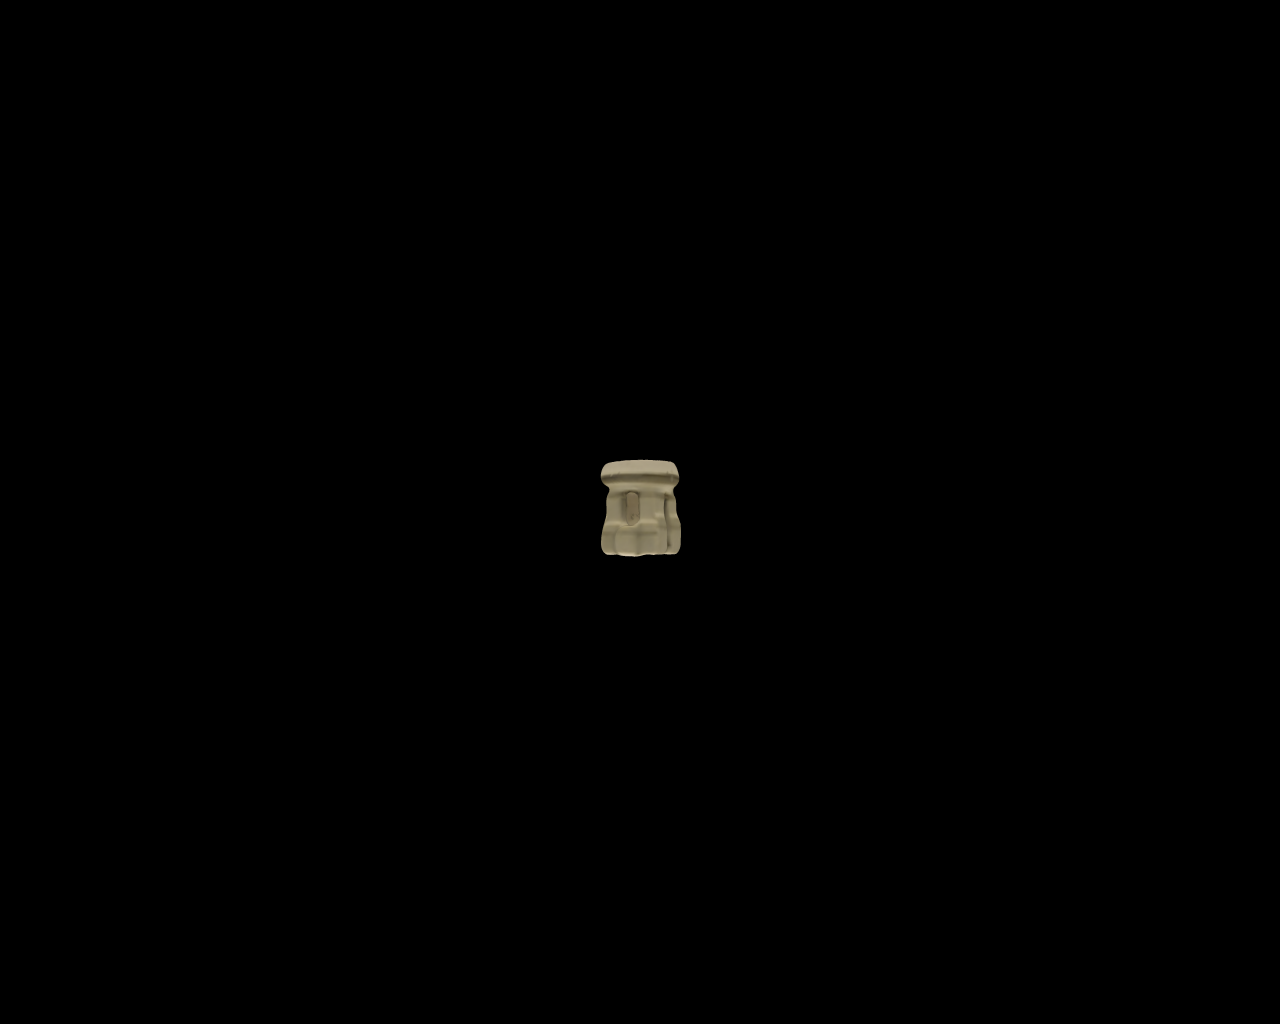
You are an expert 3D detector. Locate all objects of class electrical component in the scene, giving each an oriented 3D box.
[{"bbox_3d":[0.001,-0.003,0.650,0.048,0.055,0.066,-1,-2,20],"label":"electrical component"}]
